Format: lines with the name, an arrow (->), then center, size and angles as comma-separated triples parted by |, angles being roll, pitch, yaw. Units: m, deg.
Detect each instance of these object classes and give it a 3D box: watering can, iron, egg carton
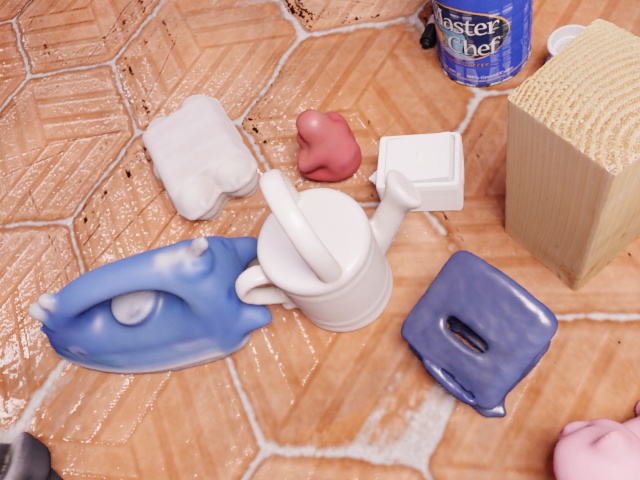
watering can -> 0.004, 0.000, 0.496 | 0.100, 0.194, 0.173 | 38, 81, 29
iron -> -0.185, 0.061, 0.556 | 0.258, 0.142, 0.118 | -18, 61, 9
egg carton -> -0.138, -0.096, 0.658 | 0.107, 0.069, 0.150 | -33, 60, 0

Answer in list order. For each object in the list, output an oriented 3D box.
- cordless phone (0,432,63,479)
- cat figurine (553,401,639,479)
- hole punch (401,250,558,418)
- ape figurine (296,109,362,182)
cordless phone -> -0.326, 0.236, 0.492 | 0.094, 0.185, 0.148 | 23, 74, 26
cat figurine -> 0.216, 0.150, 0.402 | 0.128, 0.118, 0.067 | -27, 60, 4
hole punch -> 0.130, 0.080, 0.478 | 0.101, 0.091, 0.108 | -46, 61, -7
ape figurine -> 0.002, -0.106, 0.605 | 0.078, 0.092, 0.076 | -44, 61, -6
